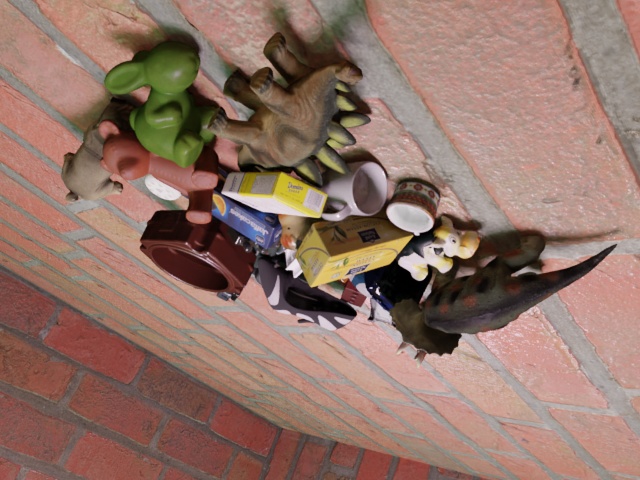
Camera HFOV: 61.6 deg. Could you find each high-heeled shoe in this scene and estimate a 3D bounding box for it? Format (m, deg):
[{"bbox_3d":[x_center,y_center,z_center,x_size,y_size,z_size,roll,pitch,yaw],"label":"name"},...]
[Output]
[{"bbox_3d":[-0.025,0.114,1.156,0.145,0.086,0.248,-13,133,22],"label":"high-heeled shoe"}]

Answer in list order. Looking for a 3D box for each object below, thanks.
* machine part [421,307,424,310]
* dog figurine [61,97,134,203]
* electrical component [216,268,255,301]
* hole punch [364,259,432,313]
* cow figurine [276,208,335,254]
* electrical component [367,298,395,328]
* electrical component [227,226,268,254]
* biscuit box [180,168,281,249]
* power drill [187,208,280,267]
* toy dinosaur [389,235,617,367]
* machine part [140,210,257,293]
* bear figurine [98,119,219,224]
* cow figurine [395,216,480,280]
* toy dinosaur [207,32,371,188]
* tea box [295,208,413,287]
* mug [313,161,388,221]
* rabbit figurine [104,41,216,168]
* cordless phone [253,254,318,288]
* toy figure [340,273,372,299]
[{"bbox_3d":[0.255,0.158,1.112,0.079,0.079,0.243,26,154,-4],"label":"machine part"},{"bbox_3d":[-0.397,-0.154,0.967,0.121,0.172,0.190,22,162,-22],"label":"dog figurine"},{"bbox_3d":[-0.193,0.077,1.254,0.058,0.134,0.115,29,151,-7],"label":"electrical component"},{"bbox_3d":[0.137,0.078,1.030,0.092,0.116,0.142,4,148,48],"label":"hole punch"},{"bbox_3d":[-0.002,-0.003,0.970,0.086,0.127,0.194,-11,140,44],"label":"cow figurine"},{"bbox_3d":[0.146,0.126,1.163,0.075,0.048,0.119,9,110,20],"label":"electrical component"},{"bbox_3d":[-0.138,-0.007,1.014,0.063,0.021,0.094,8,-151,-43],"label":"electrical component"},{"bbox_3d":[-0.158,-0.067,0.988,0.203,0.059,0.062,32,134,8],"label":"biscuit box"},{"bbox_3d":[-0.171,-0.030,1.119,0.207,0.086,0.232,16,153,-1],"label":"power drill"},{"bbox_3d":[0.255,0.101,0.867,0.131,0.192,0.405,46,148,-6],"label":"toy dinosaur"},{"bbox_3d":[-0.251,0.028,1.103,0.201,0.087,0.201,2,148,31],"label":"machine part"},{"bbox_3d":[-0.268,-0.117,0.882,0.196,0.132,0.120,9,132,-18],"label":"bear figurine"},{"bbox_3d":[0.188,0.005,0.906,0.098,0.068,0.167,37,150,-13],"label":"cow figurine"},{"bbox_3d":[-0.055,-0.153,0.770,0.198,0.105,0.472,30,163,-23],"label":"toy dinosaur"},{"bbox_3d":[0.056,0.009,0.881,0.068,0.169,0.098,61,147,23],"label":"tea box"},{"bbox_3d":[0.037,-0.072,0.847,0.107,0.109,0.080,8,147,50],"label":"mug"},{"bbox_3d":[-0.224,-0.223,0.798,0.159,0.121,0.170,27,135,7],"label":"rabbit figurine"},{"bbox_3d":[-0.098,0.099,1.304,0.146,0.088,0.184,31,163,-17],"label":"cordless phone"},{"bbox_3d":[0.078,0.071,1.108,0.154,0.058,0.064,30,113,4],"label":"toy figure"}]
